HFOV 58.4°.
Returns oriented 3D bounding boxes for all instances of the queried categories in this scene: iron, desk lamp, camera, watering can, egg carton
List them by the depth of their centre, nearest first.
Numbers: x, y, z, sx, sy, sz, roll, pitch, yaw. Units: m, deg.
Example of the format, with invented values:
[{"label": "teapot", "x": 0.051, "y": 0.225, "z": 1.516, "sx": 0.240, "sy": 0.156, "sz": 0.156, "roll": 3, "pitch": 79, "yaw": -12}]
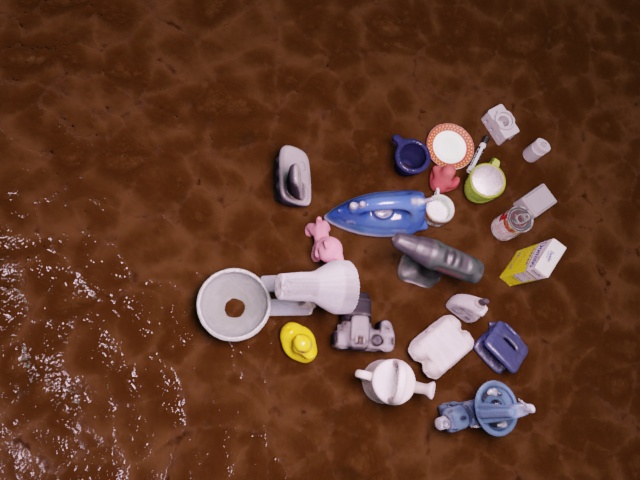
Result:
[{"label": "watering can", "x": 0.168, "y": 0.315, "z": 1.273, "sx": 0.173, "sy": 0.194, "sz": 0.101, "roll": -7, "pitch": 78, "yaw": -10}, {"label": "desk lamp", "x": -0.028, "y": 0.115, "z": 1.281, "sx": 0.203, "sy": 0.213, "sz": 0.118, "roll": -2, "pitch": 77, "yaw": -8}, {"label": "camera", "x": 0.103, "y": 0.192, "z": 1.340, "sx": 0.143, "sy": 0.100, "sz": 0.137, "roll": 4, "pitch": 77, "yaw": -7}, {"label": "egg carton", "x": 0.289, "y": 0.253, "z": 1.369, "sx": 0.150, "sy": 0.069, "sz": 0.107, "roll": -37, "pitch": 85, "yaw": -14}, {"label": "iron", "x": 0.145, "y": -0.075, "z": 1.387, "sx": 0.258, "sy": 0.141, "sz": 0.118, "roll": -4, "pitch": 78, "yaw": -9}]

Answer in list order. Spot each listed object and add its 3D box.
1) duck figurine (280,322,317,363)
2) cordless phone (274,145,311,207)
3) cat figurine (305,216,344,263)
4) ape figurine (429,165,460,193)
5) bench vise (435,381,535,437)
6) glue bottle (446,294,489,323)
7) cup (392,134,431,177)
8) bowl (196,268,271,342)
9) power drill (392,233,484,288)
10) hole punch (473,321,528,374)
[{"label": "duck figurine", "x": -0.046, "y": 0.235, "z": 1.316, "sx": 0.077, "sy": 0.086, "sz": 0.104, "roll": -38, "pitch": 85, "yaw": -14}, {"label": "cordless phone", "x": -0.059, "y": -0.165, "z": 1.356, "sx": 0.094, "sy": 0.185, "sz": 0.147, "roll": -4, "pitch": 78, "yaw": -9}, {"label": "cat figurine", "x": 0.013, "y": 0.005, "z": 1.362, "sx": 0.067, "sy": 0.117, "sz": 0.128, "roll": -15, "pitch": 80, "yaw": -11}, {"label": "ape figurine", "x": 0.319, "y": -0.162, "z": 1.458, "sx": 0.076, "sy": 0.092, "sz": 0.078, "roll": -40, "pitch": 85, "yaw": -14}, {"label": "bench vise", "x": 0.371, "y": 0.395, "z": 1.271, "sx": 0.207, "sy": 0.219, "sz": 0.121, "roll": -30, "pitch": 83, "yaw": -13}, {"label": "glue bottle", "x": 0.359, "y": 0.156, "z": 1.348, "sx": 0.078, "sy": 0.173, "sz": 0.037, "roll": 39, "pitch": 75, "yaw": 2}, {"label": "cup", "x": 0.215, "y": -0.208, "z": 1.452, "sx": 0.092, "sy": 0.095, "sz": 0.118, "roll": -39, "pitch": 85, "yaw": -14}, {"label": "bowl", "x": -0.198, "y": 0.152, "z": 1.319, "sx": 0.167, "sy": 0.074, "sz": 0.167, "roll": 2, "pitch": 77, "yaw": -8}, {"label": "power drill", "x": 0.253, "y": 0.052, "z": 1.339, "sx": 0.229, "sy": 0.208, "sz": 0.076, "roll": 16, "pitch": 75, "yaw": -4}, {"label": "hole punch", "x": 0.442, "y": 0.256, "z": 1.380, "sx": 0.101, "sy": 0.091, "sz": 0.108, "roll": -43, "pitch": 86, "yaw": -15}]
